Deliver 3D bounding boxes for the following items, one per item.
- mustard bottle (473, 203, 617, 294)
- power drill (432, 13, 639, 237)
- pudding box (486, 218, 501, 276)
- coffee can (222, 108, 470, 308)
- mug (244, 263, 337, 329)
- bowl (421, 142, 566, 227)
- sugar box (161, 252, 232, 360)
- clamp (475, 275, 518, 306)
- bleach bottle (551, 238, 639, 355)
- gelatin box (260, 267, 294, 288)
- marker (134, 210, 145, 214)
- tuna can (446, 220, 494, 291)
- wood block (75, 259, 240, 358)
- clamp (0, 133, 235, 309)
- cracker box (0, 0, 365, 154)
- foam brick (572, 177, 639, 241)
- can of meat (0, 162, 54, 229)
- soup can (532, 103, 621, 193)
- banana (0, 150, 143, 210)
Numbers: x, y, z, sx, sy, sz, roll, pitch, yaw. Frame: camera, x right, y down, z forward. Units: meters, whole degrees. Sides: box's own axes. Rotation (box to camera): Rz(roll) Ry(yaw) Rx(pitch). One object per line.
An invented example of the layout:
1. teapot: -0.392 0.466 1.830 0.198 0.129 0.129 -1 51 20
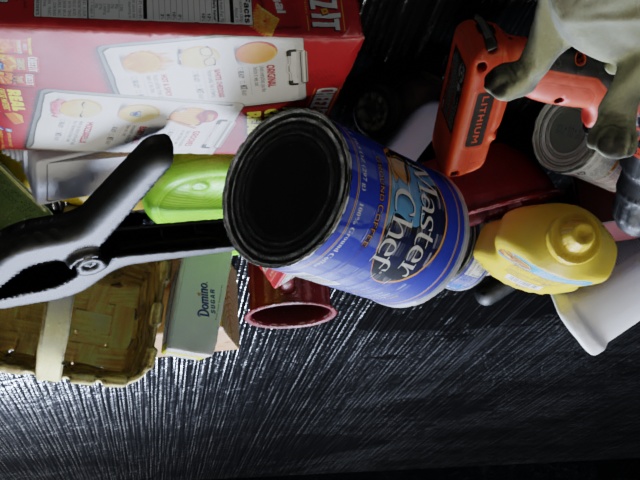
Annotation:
1. mustard bottle: 0.189 0.007 0.875 0.096 0.058 0.191 22 173 1
2. power drill: 0.176 -0.081 0.736 0.187 0.057 0.184 0 126 -10
3. pudding box: 0.164 0.008 1.096 0.090 0.039 0.113 -11 159 16
4. coffee can: 0.020 -0.017 0.705 0.103 0.103 0.140 -18 156 34
5. mug: -0.033 0.035 1.070 0.093 0.081 0.117 -5 160 3
6. bowl: 0.119 -0.041 0.892 0.162 0.055 0.162 -16 175 -2
7. sugar box: -0.112 0.059 0.959 0.048 0.093 0.176 11 172 -11
8. clamp: 0.241 0.009 1.060 0.172 0.039 0.120 -40 163 29
9. bleach bottle: 0.329 -0.001 0.965 0.251 0.102 0.068 -35 111 17
10. gelatin box: -0.006 0.001 0.956 0.089 0.030 0.073 -29 170 -22
11. marker: -0.202 -0.040 0.923 0.120 0.020 0.020 9 156 -32
12. tuna can: 0.125 0.003 1.008 0.033 0.086 0.086 16 152 -41
13. wood block: -0.196 0.074 1.131 0.206 0.091 0.090 -6 160 6
14. clamp: -0.158 0.005 0.763 0.210 0.036 0.164 -25 153 13
15. cracker box: -0.096 -0.116 0.660 0.213 0.072 0.164 -1 161 -12
16. foam brick: 0.246 -0.042 0.921 0.051 0.078 0.053 -8 158 14
17. can of meat: -0.256 -0.025 0.812 0.102 0.057 0.084 48 157 -26
18. soup can: 0.224 -0.074 0.841 0.102 0.068 0.069 13 154 -38
19. banana: -0.200 -0.056 0.852 0.070 0.037 0.197 -9 160 21
